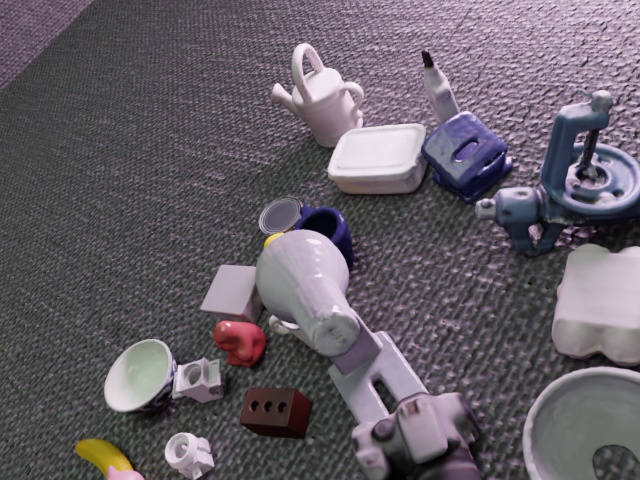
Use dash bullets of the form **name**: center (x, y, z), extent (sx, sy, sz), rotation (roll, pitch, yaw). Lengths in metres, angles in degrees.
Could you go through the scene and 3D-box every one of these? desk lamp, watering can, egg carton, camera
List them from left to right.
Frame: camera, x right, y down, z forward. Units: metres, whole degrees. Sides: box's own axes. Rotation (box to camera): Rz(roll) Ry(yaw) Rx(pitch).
- **watering can**: center (-0.009, -0.269, 1.057), extent (0.172, 0.195, 0.101), rotation (-19, 47, 16)
- **desk lamp**: center (0.023, 0.110, 0.719), extent (0.118, 0.214, 0.202), rotation (-37, 45, 0)
- **camera**: center (0.116, 0.250, 0.629), extent (0.143, 0.101, 0.136), rotation (-27, 46, 10)
- **egg carton**: center (0.333, 0.073, 0.667), extent (0.107, 0.070, 0.150), rotation (4, 57, 33)

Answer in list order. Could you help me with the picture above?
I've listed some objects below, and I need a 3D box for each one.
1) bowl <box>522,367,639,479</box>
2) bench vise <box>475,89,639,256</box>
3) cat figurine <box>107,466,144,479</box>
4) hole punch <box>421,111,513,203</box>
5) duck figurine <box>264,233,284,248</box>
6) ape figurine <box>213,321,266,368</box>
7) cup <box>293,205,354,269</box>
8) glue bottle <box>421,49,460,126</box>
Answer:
- **bowl**: center (0.293, 0.218, 0.569), extent (0.167, 0.075, 0.167), rotation (-16, 48, 19)
- **bench vise**: center (0.295, -0.069, 0.697), extent (0.207, 0.220, 0.121), rotation (-29, 45, 7)
- **cat figurine**: center (-0.246, 0.360, 0.744), extent (0.067, 0.118, 0.127), rotation (-22, 47, 14)
- **hole punch**: center (0.226, -0.130, 0.879), extent (0.109, 0.091, 0.100), rotation (-40, 45, -4)
- **duck figurine**: center (-0.053, 0.021, 0.926), extent (0.104, 0.086, 0.077), rotation (-46, 46, -10)
- **ape figurine**: center (-0.128, 0.151, 0.861), extent (0.076, 0.092, 0.077), rotation (-40, 45, -3)
- **cup**: center (0.008, 0.003, 0.898), extent (0.091, 0.095, 0.117), rotation (-35, 45, 2)
- **glue bottle**: center (0.194, -0.236, 0.925), extent (0.037, 0.174, 0.078), rotation (-27, 46, 9)
